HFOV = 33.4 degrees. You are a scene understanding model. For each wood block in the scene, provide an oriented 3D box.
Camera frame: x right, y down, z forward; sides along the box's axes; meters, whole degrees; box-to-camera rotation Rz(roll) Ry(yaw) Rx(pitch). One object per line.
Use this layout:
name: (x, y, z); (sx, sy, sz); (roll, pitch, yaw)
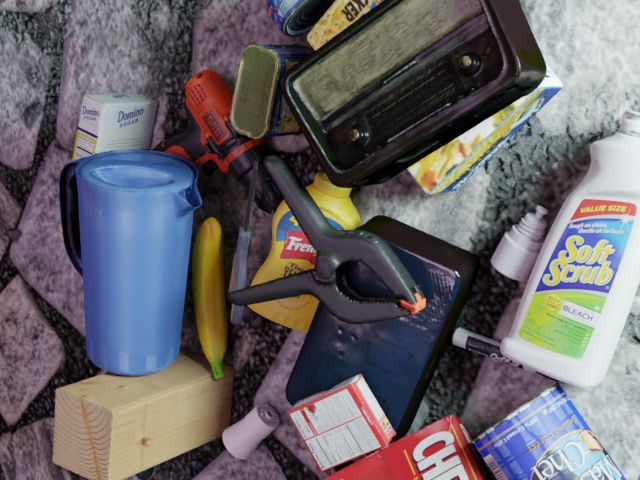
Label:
wood block: (-0.200, 0.200, 1.239); (0.090, 0.205, 0.091); (15, 106, 32)

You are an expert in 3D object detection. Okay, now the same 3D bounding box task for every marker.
marker: (0.189, 0.115, 1.064); (0.121, 0.020, 0.020); (18, 108, 32)

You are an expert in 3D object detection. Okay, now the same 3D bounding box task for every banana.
banana: (-0.125, 0.061, 1.250); (0.070, 0.037, 0.198); (30, 128, 58)

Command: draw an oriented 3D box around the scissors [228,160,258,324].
scissors: (-0.083, 0.014, 1.178); (0.202, 0.016, 0.096); (106, 165, -49)

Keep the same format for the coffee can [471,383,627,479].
coffee can: (0.224, 0.221, 1.006); (0.103, 0.102, 0.140); (-43, 73, 32)

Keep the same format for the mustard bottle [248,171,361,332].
mustard bottle: (-0.008, 0.002, 1.155); (0.096, 0.058, 0.192); (22, 110, 5)

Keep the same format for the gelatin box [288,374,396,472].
gelatin box: (0.021, 0.187, 1.090); (0.089, 0.030, 0.073); (-28, 94, 29)

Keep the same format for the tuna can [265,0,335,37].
tuna can: (-0.012, -0.250, 1.105); (0.086, 0.085, 0.034); (-41, 76, 33)

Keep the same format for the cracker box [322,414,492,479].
cracker box: (0.077, 0.294, 1.050); (0.214, 0.072, 0.164); (-29, 55, 9)

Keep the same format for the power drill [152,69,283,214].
power drill: (-0.136, -0.077, 1.241); (0.188, 0.057, 0.184); (-36, 80, 32)

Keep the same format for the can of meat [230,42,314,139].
can of meat: (-0.046, -0.160, 1.145); (0.058, 0.083, 0.102); (22, 110, 30)

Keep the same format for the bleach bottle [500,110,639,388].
bleach bottle: (0.249, 0.003, 0.979); (0.103, 0.067, 0.251); (22, 108, 29)

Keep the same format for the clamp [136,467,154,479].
clamp: (-0.244, 0.222, 1.375); (0.120, 0.039, 0.171); (27, 112, 28)

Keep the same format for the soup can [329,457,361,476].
soup can: (0.035, 0.299, 1.171); (0.069, 0.068, 0.102); (22, 106, 31)

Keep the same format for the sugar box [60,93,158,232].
sugar box: (-0.257, -0.090, 1.300); (0.048, 0.093, 0.176); (23, 109, 31)

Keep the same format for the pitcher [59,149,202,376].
pitcher: (-0.218, 0.024, 1.213); (0.149, 0.144, 0.243); (-123, 36, -60)

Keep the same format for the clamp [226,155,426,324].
clamp: (0.003, 0.032, 1.056); (0.210, 0.036, 0.165); (31, 113, 19)
